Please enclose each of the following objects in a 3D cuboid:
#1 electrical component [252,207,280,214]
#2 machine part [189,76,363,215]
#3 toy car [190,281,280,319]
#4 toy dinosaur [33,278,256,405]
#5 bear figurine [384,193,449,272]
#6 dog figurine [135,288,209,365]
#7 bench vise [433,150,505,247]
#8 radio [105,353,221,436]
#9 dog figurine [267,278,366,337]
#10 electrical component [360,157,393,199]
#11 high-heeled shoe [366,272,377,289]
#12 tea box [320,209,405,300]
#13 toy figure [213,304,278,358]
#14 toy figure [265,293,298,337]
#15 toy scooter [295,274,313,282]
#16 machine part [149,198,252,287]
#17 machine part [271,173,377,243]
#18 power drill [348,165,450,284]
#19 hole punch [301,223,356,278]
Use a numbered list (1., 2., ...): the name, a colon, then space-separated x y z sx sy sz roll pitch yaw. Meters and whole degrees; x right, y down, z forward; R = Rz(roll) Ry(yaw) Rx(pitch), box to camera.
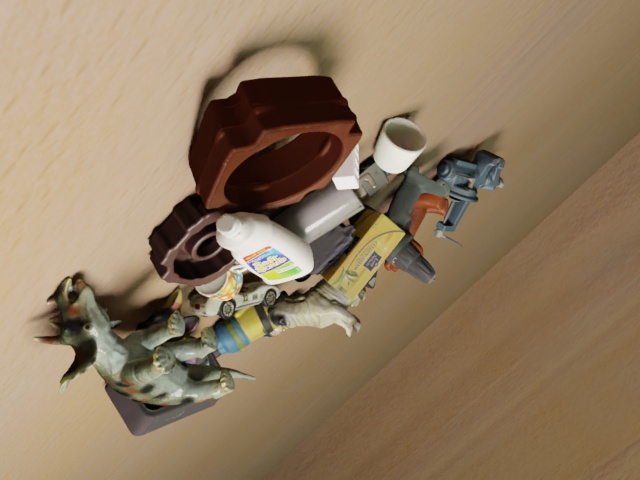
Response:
1. electrical component: -0.094 -0.068 0.903 0.063 0.021 0.094 -37 157 -7
2. machine part: -0.062 -0.124 0.719 0.201 0.087 0.201 -16 160 -32
3. toy car: -0.164 0.115 1.063 0.074 0.056 0.201 -1 -175 39
4. toy dinosaur: -0.271 0.209 0.871 0.192 0.131 0.404 -17 143 14
5. bear figurine: 0.220 -0.016 1.260 0.120 0.132 0.195 26 72 -68
6. dog figurine: -0.265 0.189 1.005 0.191 0.109 0.219 -2 134 -46
7. bench vise: 0.361 -0.113 1.360 0.223 0.129 0.240 -1 118 -45
8. radio: -0.307 0.301 1.111 0.229 0.131 0.073 -7 142 -52
9. dog figurine: -0.007 0.115 1.152 0.191 0.172 0.121 14 150 -6
10. electrical component: 0.097 -0.123 1.071 0.102 0.045 0.078 -44 128 3
11. high-heeled shoe: 0.125 0.050 1.428 0.248 0.086 0.145 43 65 -84
12. tea box: 0.079 0.026 1.064 0.169 0.068 0.098 -51 -164 -3
13. toy figure: -0.165 0.193 1.184 0.180 0.089 0.082 -36 162 -17
14. toy figure: -0.095 0.194 1.341 0.154 0.058 0.064 -42 118 10
15. toy scooter: 0.025 0.027 1.194 0.184 0.075 0.135 -15 147 -37
16. machine part: -0.182 -0.002 0.850 0.179 0.056 0.179 -32 155 -18
17. machine part: -0.009 -0.046 0.972 0.243 0.079 0.079 -33 158 10
18. power drill: 0.194 -0.043 1.155 0.207 0.232 0.086 -56 161 -3
19. hole punch: -0.002 -0.003 1.054 0.142 0.116 0.092 -43 165 9
